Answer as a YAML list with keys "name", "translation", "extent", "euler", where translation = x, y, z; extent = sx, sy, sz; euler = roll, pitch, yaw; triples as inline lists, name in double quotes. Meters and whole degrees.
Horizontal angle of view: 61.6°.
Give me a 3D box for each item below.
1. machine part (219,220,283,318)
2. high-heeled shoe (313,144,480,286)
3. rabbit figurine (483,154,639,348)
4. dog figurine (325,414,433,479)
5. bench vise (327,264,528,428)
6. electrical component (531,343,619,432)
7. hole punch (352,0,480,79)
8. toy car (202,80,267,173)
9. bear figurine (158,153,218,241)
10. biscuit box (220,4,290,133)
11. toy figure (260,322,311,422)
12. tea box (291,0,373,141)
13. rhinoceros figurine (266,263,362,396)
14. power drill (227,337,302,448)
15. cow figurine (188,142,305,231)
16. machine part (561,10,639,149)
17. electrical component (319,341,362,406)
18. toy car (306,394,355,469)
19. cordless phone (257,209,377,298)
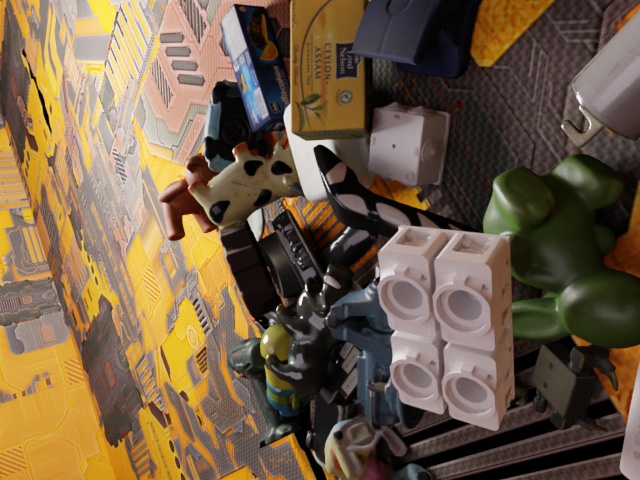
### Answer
- name: "machine part"
  translation: [-0.121, 0.046, 0.934]
  extent: [0.179, 0.056, 0.179]
  euler: [159, 89, -86]
- name: "high-heeled shoe"
  translation: [0.092, -0.050, 0.661]
  extent: [0.086, 0.145, 0.249]
  euler: [72, 174, -64]
- name: "rabbit figurine"
  translation: [0.222, 0.031, 0.492]
  extent: [0.159, 0.121, 0.170]
  euler: [109, 145, -46]
- name: "dog figurine"
  translation: [0.068, 0.399, 0.820]
  extent: [0.192, 0.108, 0.219]
  euler: [44, 134, 34]
- name: "bench vise"
  translation: [0.132, 0.140, 0.663]
  extent: [0.241, 0.129, 0.223]
  euler: [9, 98, 29]
- name: "electrical component"
  translation: [0.262, 0.150, 0.555]
  extent: [0.078, 0.045, 0.102]
  euler: [-123, 35, -70]
- name: "hole punch"
  translation: [0.106, -0.247, 0.604]
  extent: [0.142, 0.092, 0.115]
  euler: [30, 119, 48]
- name: "toy car"
  translation: [-0.155, -0.191, 0.942]
  extent: [0.103, 0.109, 0.161]
  euler: [-176, 85, -69]
- name: "bear figurine"
  translation: [-0.233, -0.090, 1.059]
  extent: [0.196, 0.120, 0.132]
  euler: [-23, 86, 47]
- name: "biscuit box"
  translation: [-0.098, -0.276, 0.873]
  extent: [0.059, 0.063, 0.202]
  euler: [-25, 81, 52]
- name: "toy figure"
  translation: [-0.054, 0.222, 0.895]
  extent: [0.082, 0.089, 0.180]
  euler: [13, 112, 26]
- name: "tea box"
  translation: [0.016, -0.216, 0.687]
  extent: [0.098, 0.068, 0.169]
  euler: [-2, 88, 16]
- name: "rhinoceros figurine"
  translation: [-0.005, 0.124, 0.767]
  extent: [0.112, 0.073, 0.190]
  euler: [17, 88, 44]
- name: "power drill"
  translation: [-0.115, 0.291, 1.049]
  extent: [0.232, 0.086, 0.207]
  euler: [-50, 54, 58]
- name: "cow figurine"
  translation: [-0.097, -0.087, 0.856]
  extent: [0.195, 0.085, 0.127]
  euler: [-36, 78, 10]
- name: "machine part"
  translation: [0.283, -0.161, 0.409]
  extent: [0.079, 0.079, 0.243]
  euler: [59, 138, 22]
- name: "electrical component"
  translation: [0.037, 0.179, 0.802]
  extent: [0.134, 0.058, 0.115]
  euler: [46, 109, 39]
- name: "toy car"
  translation: [0.021, 0.289, 0.887]
  extent: [0.074, 0.056, 0.201]
  euler: [18, 111, 42]
- name: "cordless phone"
  translation: [-0.002, -0.003, 0.833]
  extent: [0.184, 0.088, 0.147]
  euler: [-44, 64, 36]
